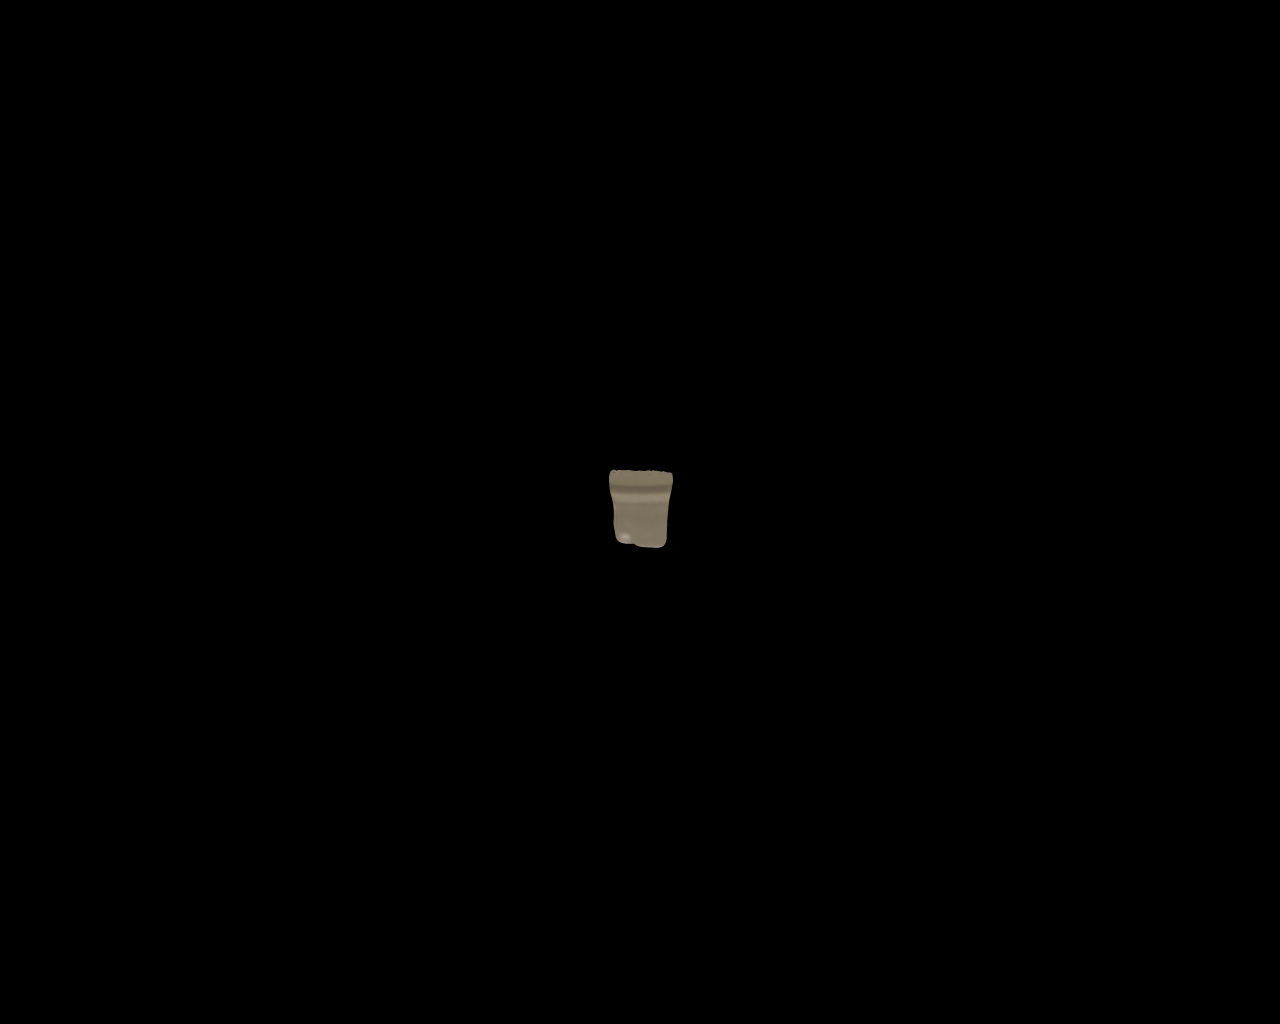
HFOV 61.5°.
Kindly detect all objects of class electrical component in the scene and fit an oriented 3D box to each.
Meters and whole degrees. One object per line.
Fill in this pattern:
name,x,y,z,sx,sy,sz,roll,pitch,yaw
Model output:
electrical component,0.001,-0.003,0.650,0.040,0.046,0.040,0,5,0
